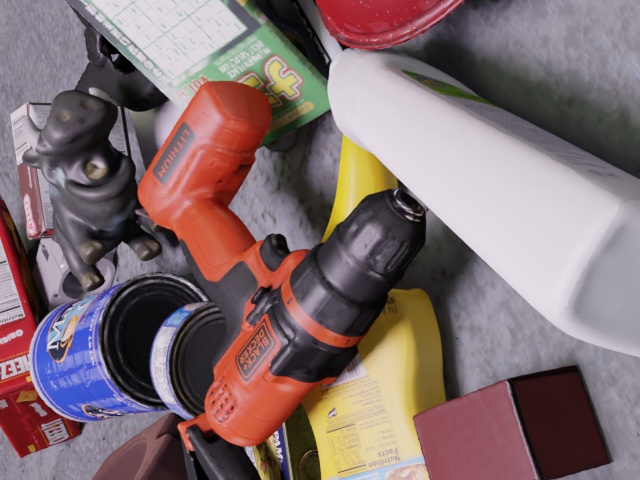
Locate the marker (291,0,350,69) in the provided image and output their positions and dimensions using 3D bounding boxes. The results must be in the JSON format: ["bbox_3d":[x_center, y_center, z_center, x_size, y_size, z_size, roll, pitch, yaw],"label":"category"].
[{"bbox_3d":[-0.004,-0.144,0.675,0.020,0.020,0.121,-54,52,42],"label":"marker"}]

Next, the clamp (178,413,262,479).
[{"bbox_3d":[-0.040,0.190,0.662,0.120,0.039,0.171,-12,100,55],"label":"clamp"}]

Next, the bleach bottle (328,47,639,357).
[{"bbox_3d":[0.079,-0.039,0.524,0.251,0.102,0.068,46,115,51],"label":"bleach bottle"}]

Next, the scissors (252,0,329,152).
[{"bbox_3d":[-0.035,-0.161,0.716,0.096,0.016,0.202,-17,82,56],"label":"scissors"}]

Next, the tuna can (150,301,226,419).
[{"bbox_3d":[-0.074,0.085,0.741,0.034,0.085,0.086,-3,91,56],"label":"tuna can"}]

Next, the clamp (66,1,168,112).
[{"bbox_3d":[-0.152,-0.134,0.778,0.210,0.036,0.164,23,121,46],"label":"clamp"}]

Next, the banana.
[{"bbox_3d":[0.005,0.010,0.666,0.070,0.037,0.198,56,134,39],"label":"banana"}]

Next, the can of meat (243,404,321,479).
[{"bbox_3d":[-0.019,0.129,0.696,0.084,0.057,0.102,-16,81,55],"label":"can of meat"}]

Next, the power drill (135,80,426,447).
[{"bbox_3d":[-0.031,-0.005,0.608,0.185,0.057,0.188,-52,48,29],"label":"power drill"}]

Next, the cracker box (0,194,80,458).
[{"bbox_3d":[-0.297,0.076,1.012,0.164,0.072,0.214,96,152,-62],"label":"cracker box"}]

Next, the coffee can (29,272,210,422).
[{"bbox_3d":[-0.155,0.087,0.837,0.141,0.102,0.103,-19,79,53],"label":"coffee can"}]

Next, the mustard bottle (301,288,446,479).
[{"bbox_3d":[0.042,0.130,0.609,0.096,0.058,0.191,-24,74,35],"label":"mustard bottle"}]

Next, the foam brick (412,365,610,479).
[{"bbox_3d":[0.094,0.101,0.541,0.078,0.052,0.051,-34,67,51],"label":"foam brick"}]

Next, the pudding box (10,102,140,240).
[{"bbox_3d":[-0.206,-0.059,0.901,0.039,0.089,0.113,-18,79,52],"label":"pudding box"}]

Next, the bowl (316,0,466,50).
[{"bbox_3d":[0.035,-0.181,0.540,0.162,0.055,0.162,-27,52,40],"label":"bowl"}]
